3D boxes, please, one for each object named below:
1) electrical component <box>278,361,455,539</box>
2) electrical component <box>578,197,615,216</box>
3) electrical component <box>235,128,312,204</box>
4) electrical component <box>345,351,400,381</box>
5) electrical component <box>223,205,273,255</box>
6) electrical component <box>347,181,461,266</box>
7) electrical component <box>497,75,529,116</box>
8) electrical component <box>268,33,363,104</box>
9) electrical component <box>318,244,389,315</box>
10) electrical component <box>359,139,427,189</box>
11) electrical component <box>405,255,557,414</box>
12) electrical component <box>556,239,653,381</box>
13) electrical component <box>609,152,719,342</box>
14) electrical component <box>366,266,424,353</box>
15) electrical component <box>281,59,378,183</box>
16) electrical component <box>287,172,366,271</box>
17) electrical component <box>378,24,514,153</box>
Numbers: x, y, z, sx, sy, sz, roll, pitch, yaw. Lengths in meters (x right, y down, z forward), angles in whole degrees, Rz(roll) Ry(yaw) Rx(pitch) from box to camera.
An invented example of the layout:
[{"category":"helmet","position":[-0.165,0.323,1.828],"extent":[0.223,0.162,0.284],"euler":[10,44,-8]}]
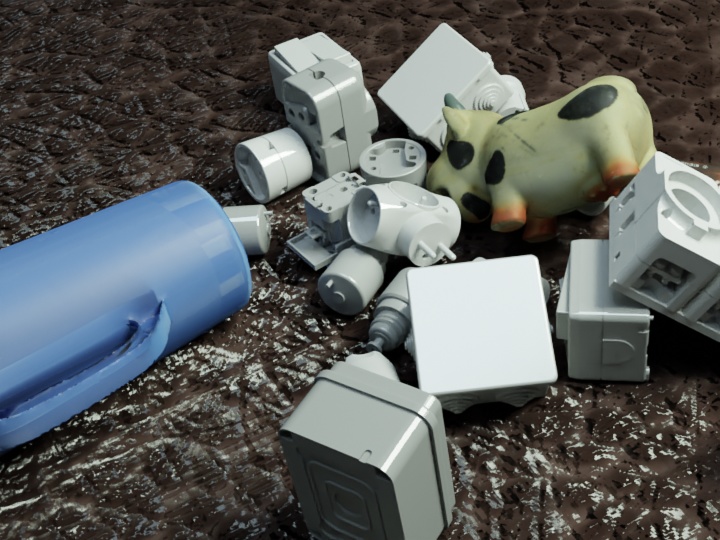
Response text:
[{"category":"electrical component","position":[0.007,0.115,0.621],"extent":[0.078,0.113,0.057],"euler":[17,50,28]},{"category":"electrical component","position":[0.197,-0.075,0.862],"extent":[0.055,0.045,0.045],"euler":[-32,45,-26]},{"category":"electrical component","position":[-0.074,-0.091,0.926],"extent":[0.047,0.055,0.055],"euler":[-27,43,-25]},{"category":"electrical component","position":[0.009,0.087,0.708],"extent":[0.043,0.043,0.062],"euler":[-16,42,-8]},{"category":"electrical component","position":[-0.108,-0.031,0.871],"extent":[0.078,0.040,0.040],"euler":[-3,40,8]},{"category":"electrical component","position":[0.042,-0.029,0.802],"extent":[0.077,0.044,0.079],"euler":[4,28,-36]},{"category":"electrical component","position":[0.131,-0.145,0.962],"extent":[0.040,0.040,0.046],"euler":[-10,45,-1]},{"category":"electrical component","position":[-0.038,-0.179,1.016],"extent":[0.062,0.061,0.096],"euler":[-25,43,-17]},{"category":"electrical component","position":[0.000,0.000,0.814],"extent":[0.040,0.040,0.078],"euler":[14,43,25]},{"category":"electrical component","position":[0.029,-0.074,0.891],"extent":[0.055,0.047,0.055],"euler":[-5,40,5]},{"category":"electrical component","position":[0.079,0.043,0.718],"extent":[0.100,0.048,0.099],"euler":[-7,68,2]},{"category":"electrical component","position":[0.167,0.022,0.739],"extent":[0.061,0.061,0.096],"euler":[1,41,12]},{"category":"electrical component","position":[0.244,-0.005,0.702],"extent":[0.150,0.061,0.089],"euler":[26,42,-9]},{"category":"electrical component","position":[0.029,0.032,0.771],"extent":[0.040,0.040,0.078],"euler":[17,46,27]},{"category":"electrical component","position":[-0.024,-0.130,0.929],"extent":[0.059,0.095,0.054],"euler":[-31,45,-24]},{"category":"electrical component","position":[-0.015,-0.039,0.845],"extent":[0.081,0.063,0.042],"euler":[-30,43,-22]},{"category":"electrical component","position":[0.076,-0.157,0.952],"extent":[0.099,0.048,0.099],"euler":[-46,42,9]}]
